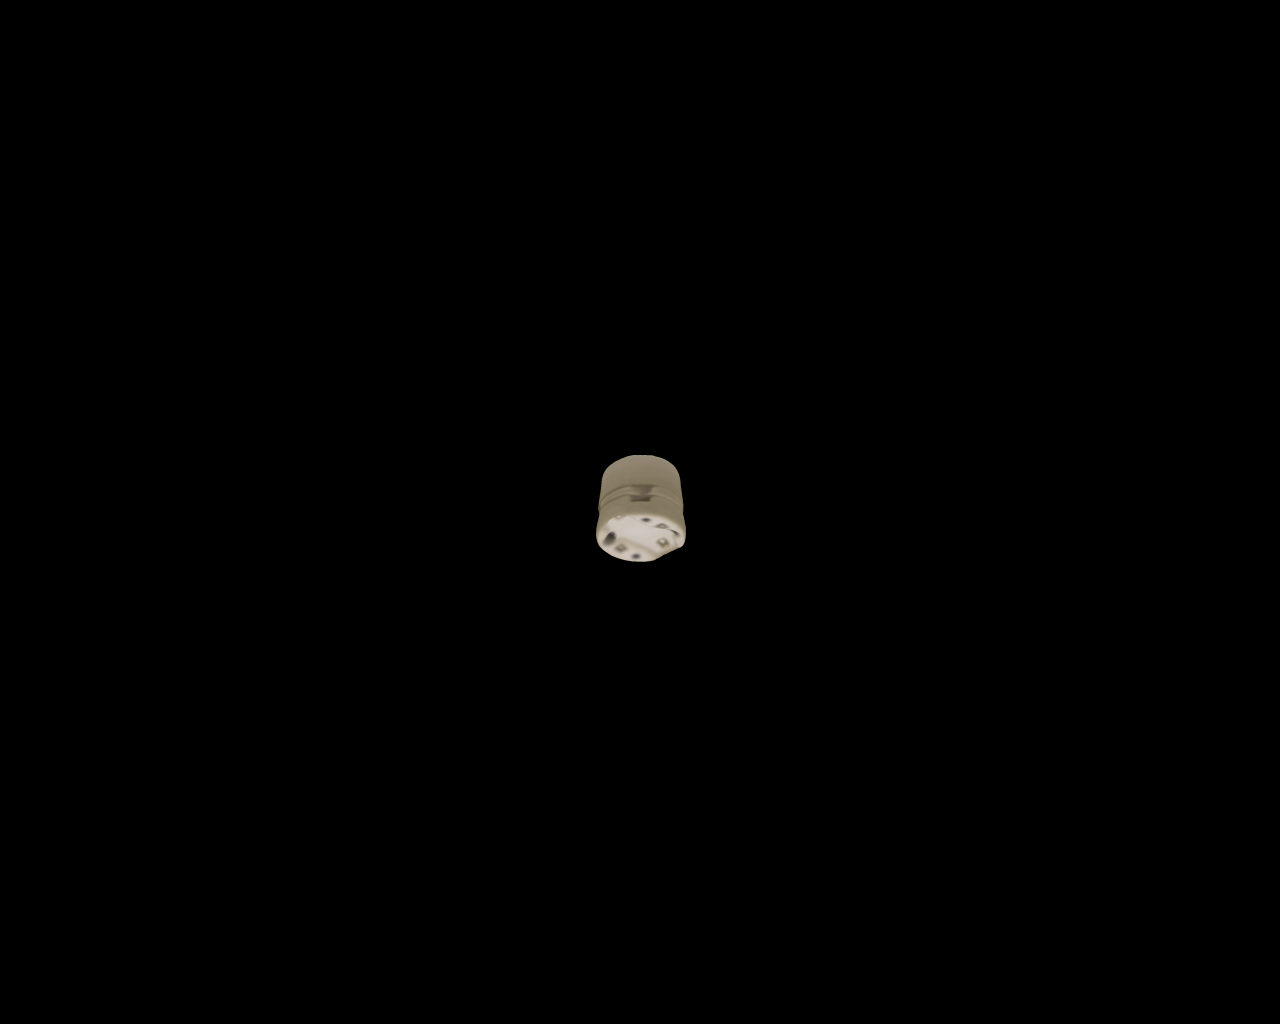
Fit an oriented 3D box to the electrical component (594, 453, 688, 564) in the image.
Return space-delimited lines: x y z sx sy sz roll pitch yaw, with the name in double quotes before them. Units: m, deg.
"electrical component" 0.001 -0.003 0.650 0.055 0.047 0.055 0 -36 0
